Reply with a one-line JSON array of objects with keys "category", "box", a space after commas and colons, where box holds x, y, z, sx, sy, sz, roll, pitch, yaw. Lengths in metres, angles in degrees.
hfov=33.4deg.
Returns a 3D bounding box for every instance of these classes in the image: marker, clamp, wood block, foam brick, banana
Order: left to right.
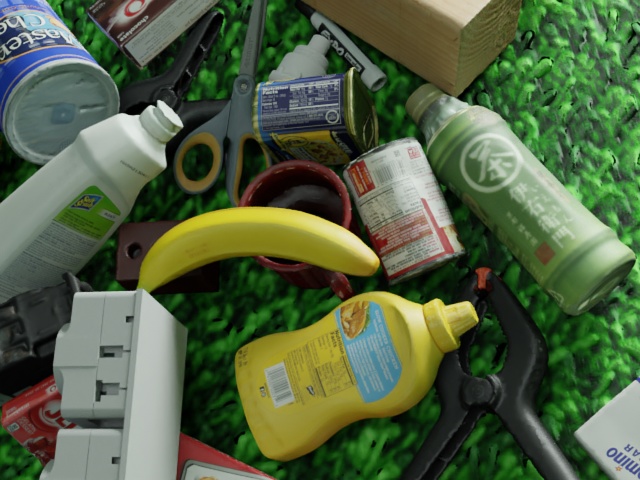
[{"category": "foam brick", "box": [-0.128, 0.015, 0.906, 0.078, 0.051, 0.053, -4, 72, 13]}, {"category": "clamp", "box": [-0.124, -0.116, 0.955, 0.171, 0.039, 0.120, -41, 63, 2]}, {"category": "banana", "box": [-0.055, 0.008, 0.812, 0.198, 0.037, 0.069, -10, 88, 12]}, {"category": "marker", "box": [0.016, -0.179, 0.949, 0.020, 0.020, 0.121, -39, 68, 0]}, {"category": "wood block", "box": [0.062, -0.224, 0.905, 0.206, 0.091, 0.090, 36, 68, 21]}, {"category": "clamp", "box": [0.135, 0.123, 0.803, 0.165, 0.036, 0.210, -1, 69, 30]}]

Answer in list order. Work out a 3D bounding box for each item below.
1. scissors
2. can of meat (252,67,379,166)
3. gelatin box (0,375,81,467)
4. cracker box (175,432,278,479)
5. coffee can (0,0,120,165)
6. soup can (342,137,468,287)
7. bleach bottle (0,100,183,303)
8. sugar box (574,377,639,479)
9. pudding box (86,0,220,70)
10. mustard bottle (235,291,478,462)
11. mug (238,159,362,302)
[{"category": "scissors", "box": [-0.084, -0.123, 0.919, 0.096, 0.016, 0.202, -4, 93, 5]}, {"category": "can of meat", "box": [-0.002, -0.097, 0.885, 0.084, 0.102, 0.057, -4, 72, 15]}, {"category": "gelatin box", "box": [-0.202, 0.150, 0.863, 0.073, 0.089, 0.030, -30, 34, 3]}, {"category": "cracker box", "box": [-0.084, 0.248, 0.811, 0.214, 0.072, 0.164, 22, 80, 18]}, {"category": "coffee can", "box": [-0.253, -0.145, 0.942, 0.103, 0.102, 0.140, -41, 52, -1]}, {"category": "soup can", "box": [0.066, -0.022, 0.848, 0.068, 0.068, 0.102, -23, 84, 6]}, {"category": "bleach bottle", "box": [-0.208, -0.019, 0.882, 0.251, 0.102, 0.068, -40, 61, 13]}, {"category": "sugar box", "box": [0.281, 0.121, 0.776, 0.176, 0.048, 0.093, -41, 68, 3]}, {"category": "pudding box", "box": [-0.149, -0.219, 0.978, 0.113, 0.039, 0.090, -43, 45, -1]}, {"category": "mustard bottle", "box": [0.032, 0.093, 0.823, 0.192, 0.058, 0.096, -26, 62, 15]}, {"category": "mug", "box": [-0.006, 0.001, 0.864, 0.093, 0.081, 0.117, -37, 68, 1]}]
